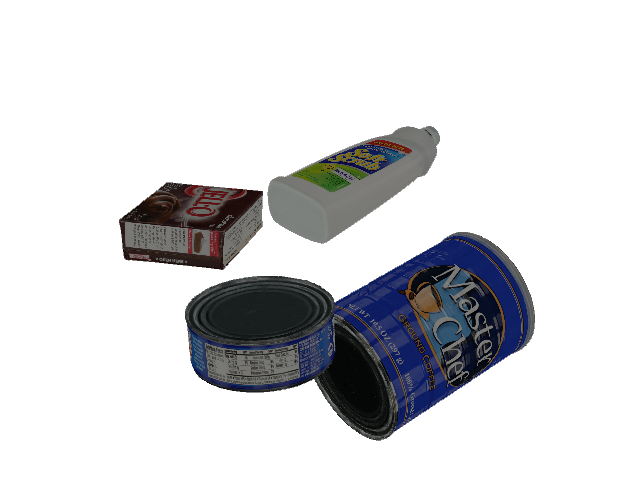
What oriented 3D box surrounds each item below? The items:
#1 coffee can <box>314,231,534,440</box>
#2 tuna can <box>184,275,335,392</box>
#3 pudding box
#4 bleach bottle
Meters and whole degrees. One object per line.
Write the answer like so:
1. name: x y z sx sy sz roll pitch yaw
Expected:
1. coffee can: 0.073 0.068 0.788 0.140 0.103 0.103 -28 14 -28
2. tuna can: -0.034 0.053 0.613 0.086 0.034 0.086 -3 22 1
3. pudding box: -0.105 -0.014 0.894 0.090 0.039 0.113 5 22 12
4. bleach bottle: 0.056 -0.086 1.334 0.103 0.068 0.250 27 44 34
